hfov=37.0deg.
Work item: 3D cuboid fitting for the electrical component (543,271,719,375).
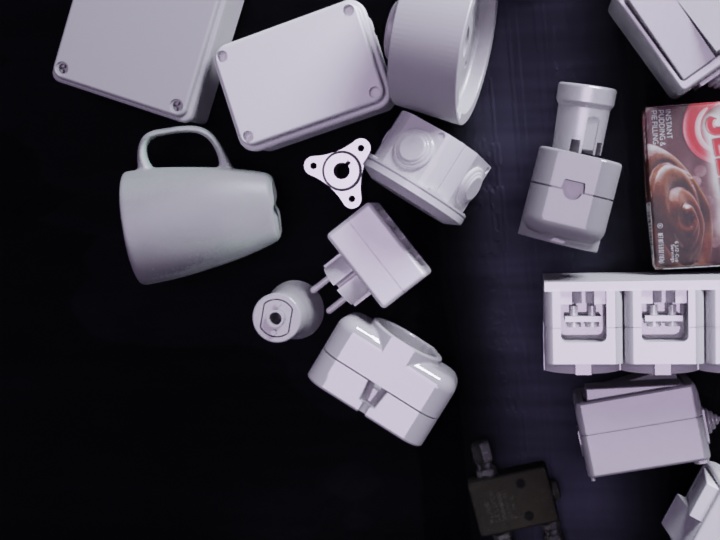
[{"bbox_3d":[0.199,0.035,0.719,0.150,0.089,0.061,-1,93,9],"label":"electrical component"}]

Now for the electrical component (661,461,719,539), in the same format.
[{"bbox_3d":[0.244,0.172,0.717,0.061,0.096,0.061,27,97,7],"label":"electrical component"}]

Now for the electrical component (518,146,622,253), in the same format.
[{"bbox_3d":[0.139,-0.047,0.721,0.054,0.095,0.059,14,96,8],"label":"electrical component"}]

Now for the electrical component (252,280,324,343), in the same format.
[{"bbox_3d":[-0.053,0.031,0.772,0.044,0.065,0.044,1,94,9],"label":"electrical component"}]

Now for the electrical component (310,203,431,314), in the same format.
[{"bbox_3d":[0.000,0.000,0.770,0.077,0.047,0.065,-38,87,9],"label":"electrical component"}]

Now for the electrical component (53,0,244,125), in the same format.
[{"bbox_3d":[-0.152,-0.172,0.779,0.109,0.056,0.108,19,96,7],"label":"electrical component"}]

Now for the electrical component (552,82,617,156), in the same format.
[{"bbox_3d":[0.154,-0.104,0.744,0.040,0.040,0.046,9,100,8],"label":"electrical component"}]

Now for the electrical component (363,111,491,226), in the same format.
[{"bbox_3d":[0.047,-0.069,0.743,0.080,0.080,0.051,32,93,6],"label":"electrical component"}]

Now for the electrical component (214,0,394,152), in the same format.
[{"bbox_3d":[-0.038,-0.135,0.763,0.113,0.057,0.078,-18,91,10],"label":"electrical component"}]

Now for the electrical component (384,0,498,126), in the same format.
[{"bbox_3d":[0.050,-0.156,0.725,0.060,0.108,0.108,14,96,14],"label":"electrical component"}]

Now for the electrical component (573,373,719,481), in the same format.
[{"bbox_3d":[0.197,0.101,0.738,0.096,0.062,0.061,-11,92,10],"label":"electrical component"}]

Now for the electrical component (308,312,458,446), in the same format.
[{"bbox_3d":[0.019,0.073,0.769,0.095,0.054,0.059,32,98,6],"label":"electrical component"}]

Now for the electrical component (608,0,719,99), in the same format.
[{"bbox_3d":[0.219,-0.160,0.719,0.062,0.061,0.096,-35,88,9],"label":"electrical component"}]
